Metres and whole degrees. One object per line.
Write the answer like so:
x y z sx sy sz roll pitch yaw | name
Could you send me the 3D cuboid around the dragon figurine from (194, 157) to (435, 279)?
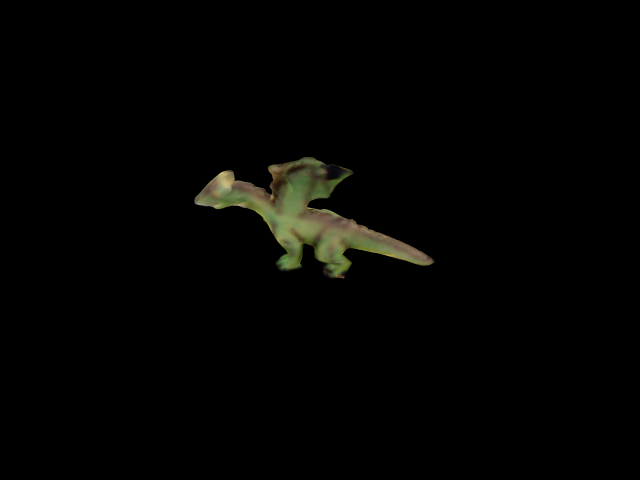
0.003 -0.043 0.850 0.410 0.125 0.237 5 -29 3 | dragon figurine
